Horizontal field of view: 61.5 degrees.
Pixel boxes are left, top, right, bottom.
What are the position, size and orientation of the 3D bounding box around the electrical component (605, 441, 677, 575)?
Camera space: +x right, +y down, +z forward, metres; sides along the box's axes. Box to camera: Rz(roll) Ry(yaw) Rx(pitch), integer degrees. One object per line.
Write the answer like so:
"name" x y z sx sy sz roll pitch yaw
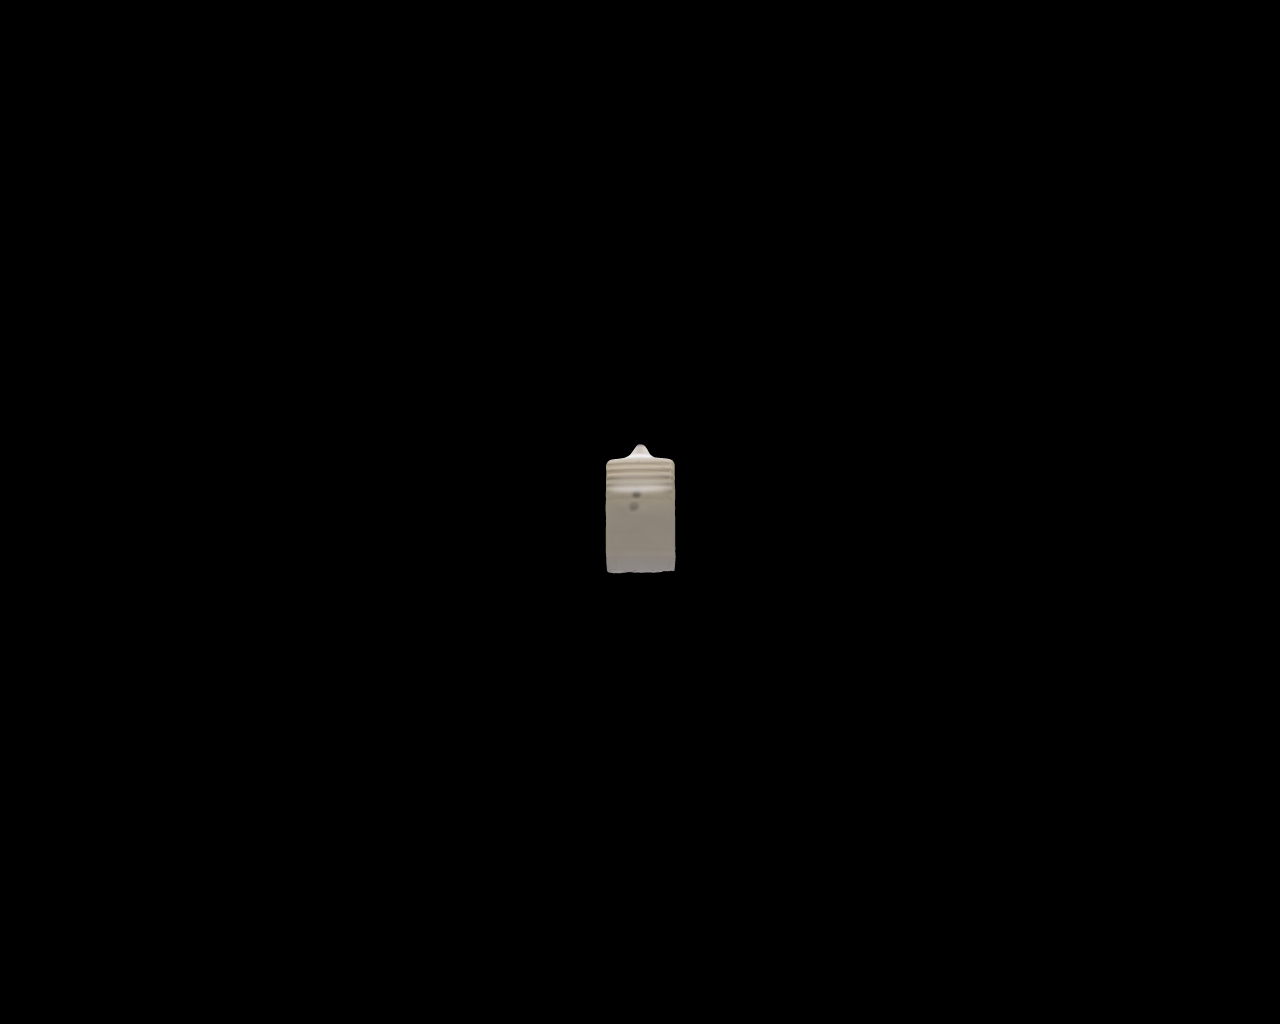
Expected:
"electrical component" 0.001 -0.003 0.650 0.043 0.081 0.043 0 -5 0
